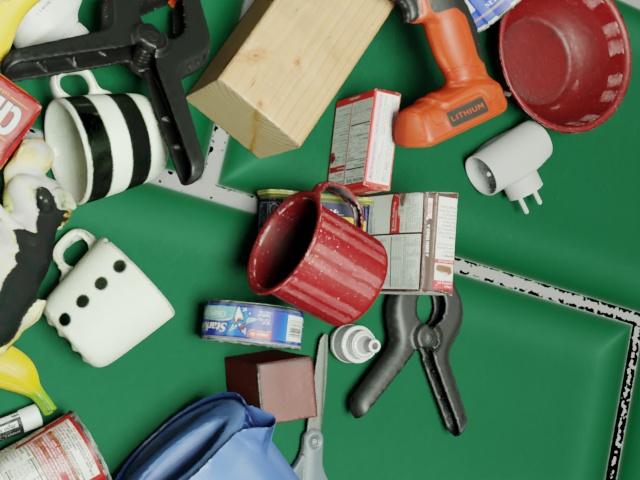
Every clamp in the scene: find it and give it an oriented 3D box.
[{"bbox_3d":[0.084,0.096,0.991,0.120,0.039,0.171,6,80,-30],"label":"clamp"},{"bbox_3d":[-0.133,-0.141,0.845,0.164,0.036,0.209,36,44,-9],"label":"clamp"}]

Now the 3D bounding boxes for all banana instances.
[{"bbox_3d":[-0.300,0.107,0.802,0.197,0.037,0.069,-4,72,-22],"label":"banana"}]

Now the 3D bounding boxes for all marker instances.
[{"bbox_3d":[-0.276,0.158,0.827,0.121,0.020,0.020,-19,96,-25],"label":"marker"}]

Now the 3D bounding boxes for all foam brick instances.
[{"bbox_3d":[-0.043,0.124,0.908,0.052,0.078,0.051,-6,91,-24],"label":"foam brick"}]

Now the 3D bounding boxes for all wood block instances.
[{"bbox_3d":[-0.013,-0.182,0.927,0.090,0.091,0.206,38,72,-19],"label":"wood block"}]

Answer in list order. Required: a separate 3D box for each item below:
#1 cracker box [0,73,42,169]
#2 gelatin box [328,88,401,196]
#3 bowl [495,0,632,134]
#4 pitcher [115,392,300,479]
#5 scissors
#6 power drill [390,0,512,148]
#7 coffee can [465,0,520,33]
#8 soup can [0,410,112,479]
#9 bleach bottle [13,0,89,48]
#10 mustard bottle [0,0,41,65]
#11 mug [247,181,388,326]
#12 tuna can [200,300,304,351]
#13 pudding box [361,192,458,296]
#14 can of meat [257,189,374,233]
[{"bbox_3d":[-0.290,-0.101,0.723,0.164,0.214,0.072,36,74,-20],"label":"cracker box"},{"bbox_3d":[0.039,-0.085,0.957,0.030,0.073,0.089,9,84,-26],"label":"gelatin box"},{"bbox_3d":[0.230,-0.183,1.062,0.161,0.055,0.162,1,87,-26],"label":"bowl"},{"bbox_3d":[-0.057,0.257,0.864,0.144,0.149,0.242,-44,108,-27],"label":"pitcher"},{"bbox_3d":[-0.024,0.190,0.948,0.096,0.016,0.202,-8,91,-25],"label":"scissors"},{"bbox_3d":[0.079,-0.176,0.893,0.184,0.057,0.187,-25,110,-26],"label":"power drill"},{"bbox_3d":[0.122,-0.272,0.988,0.140,0.103,0.102,46,70,-17],"label":"coffee can"},{"bbox_3d":[-0.222,0.186,0.825,0.102,0.069,0.068,-28,100,-23],"label":"soup can"},{"bbox_3d":[-0.281,-0.226,0.818,0.250,0.068,0.102,44,74,-20],"label":"bleach bottle"},{"bbox_3d":[-0.230,-0.211,0.776,0.096,0.058,0.191,40,83,-25],"label":"mustard bottle"},{"bbox_3d":[0.004,0.008,0.871,0.081,0.093,0.117,30,62,-28],"label":"mug"},{"bbox_3d":[-0.057,0.072,0.898,0.086,0.086,0.034,10,82,-25],"label":"tuna can"},{"bbox_3d":[0.073,0.004,0.948,0.039,0.114,0.090,5,86,-30],"label":"pudding box"},{"bbox_3d":[-0.006,0.001,0.942,0.102,0.058,0.084,4,88,-25],"label":"can of meat"}]
